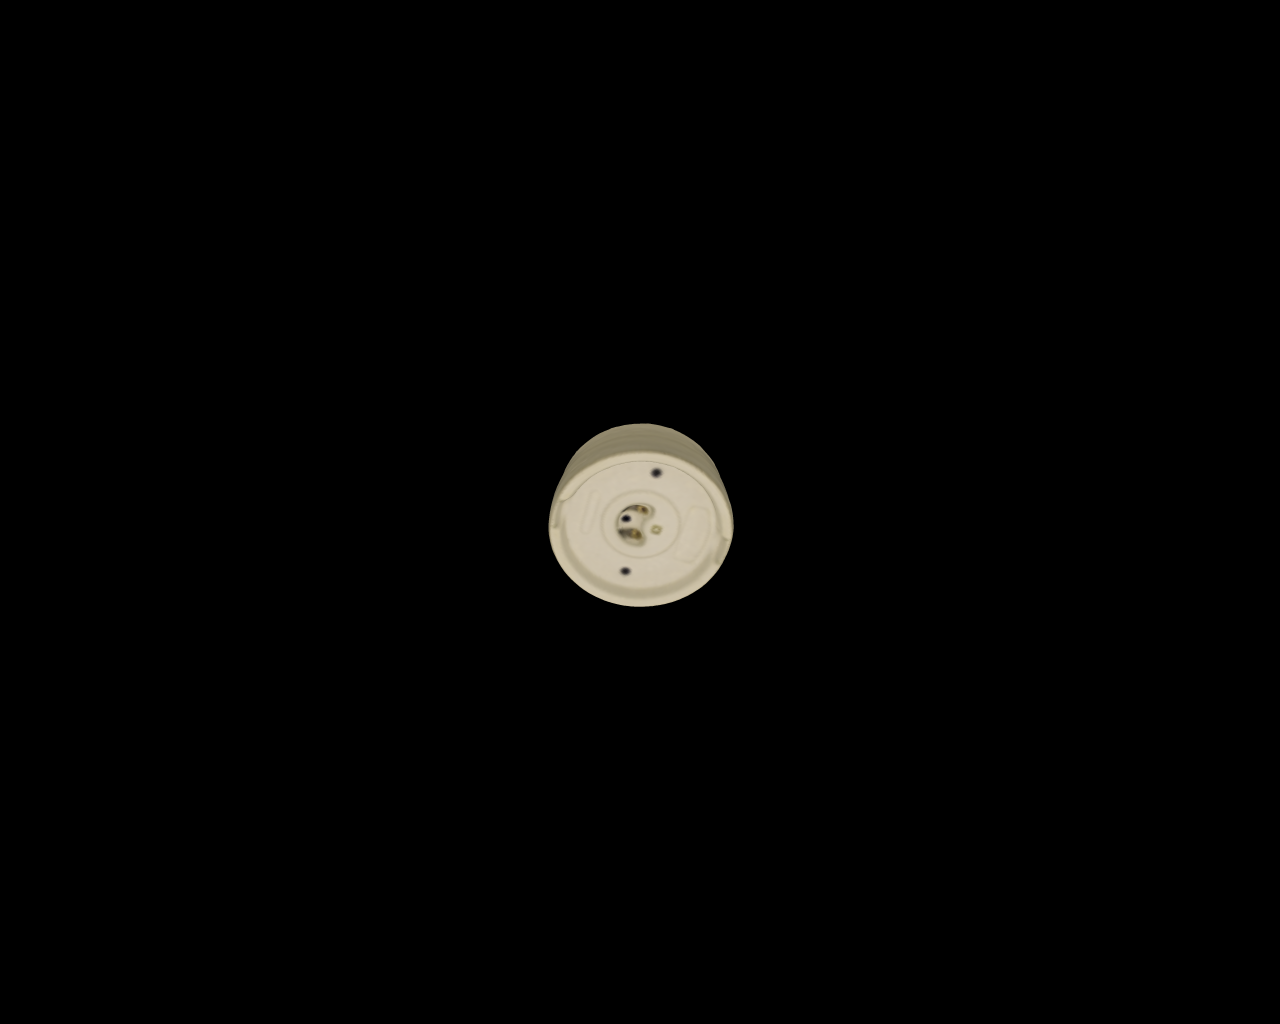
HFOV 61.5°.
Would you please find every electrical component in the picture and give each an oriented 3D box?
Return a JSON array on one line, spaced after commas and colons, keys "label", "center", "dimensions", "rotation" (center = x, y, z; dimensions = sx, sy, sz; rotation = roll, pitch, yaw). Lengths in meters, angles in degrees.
[{"label": "electrical component", "center": [0.001, -0.003, 0.650], "dimensions": [0.108, 0.108, 0.060], "rotation": [0, 30, 0]}]
